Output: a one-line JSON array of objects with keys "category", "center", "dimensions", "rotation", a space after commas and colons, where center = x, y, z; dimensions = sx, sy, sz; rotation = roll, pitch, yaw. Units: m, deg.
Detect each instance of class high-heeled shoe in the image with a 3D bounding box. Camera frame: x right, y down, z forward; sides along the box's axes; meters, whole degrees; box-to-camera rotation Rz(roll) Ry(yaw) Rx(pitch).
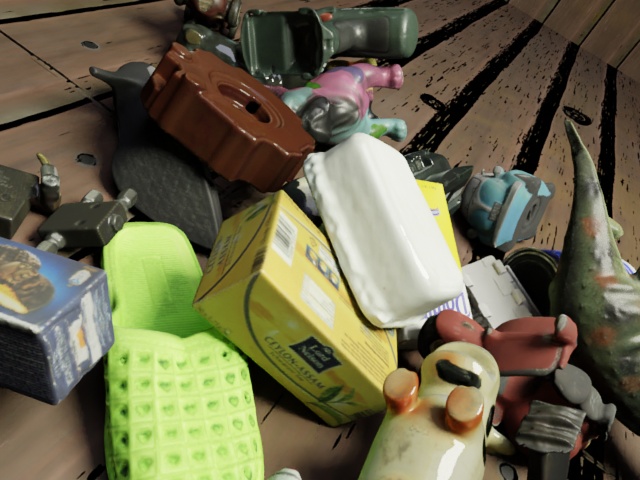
[{"category": "high-heeled shoe", "center": [-0.156, -0.091, 0.575], "dimensions": [0.248, 0.086, 0.145], "rotation": [58, 11, 7]}]

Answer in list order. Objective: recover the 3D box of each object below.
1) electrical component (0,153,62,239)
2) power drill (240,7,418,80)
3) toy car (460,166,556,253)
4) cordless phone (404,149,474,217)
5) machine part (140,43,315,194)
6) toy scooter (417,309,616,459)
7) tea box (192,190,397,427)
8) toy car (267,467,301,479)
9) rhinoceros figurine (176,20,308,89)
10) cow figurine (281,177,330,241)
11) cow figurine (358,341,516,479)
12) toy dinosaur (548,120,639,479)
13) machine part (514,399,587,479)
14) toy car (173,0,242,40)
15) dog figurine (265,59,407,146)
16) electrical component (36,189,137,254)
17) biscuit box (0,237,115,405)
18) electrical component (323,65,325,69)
[{"category": "electrical component", "center": [-0.270, -0.046, 0.444], "dimensions": [0.102, 0.045, 0.078], "rotation": [21, 37, -11]}, {"category": "power drill", "center": [-0.009, -0.249, 0.669], "dimensions": [0.232, 0.085, 0.207], "rotation": [11, 22, 26]}, {"category": "toy car", "center": [0.252, -0.053, 0.747], "dimensions": [0.103, 0.109, 0.161], "rotation": [30, 25, 30]}, {"category": "cordless phone", "center": [0.093, -0.087, 0.714], "dimensions": [0.184, 0.088, 0.146], "rotation": [33, 37, 23]}, {"category": "machine part", "center": [-0.085, -0.123, 0.540], "dimensions": [0.179, 0.056, 0.179], "rotation": [33, 24, -17]}, {"category": "toy scooter", "center": [0.181, 0.117, 0.453], "dimensions": [0.184, 0.135, 0.075], "rotation": [44, 50, -8]}, {"category": "tea box", "center": [-0.009, 0.057, 0.420], "dimensions": [0.169, 0.068, 0.098], "rotation": [50, 29, -28]}, {"category": "toy car", "center": [-0.045, 0.210, 0.269], "dimensions": [0.202, 0.056, 0.073], "rotation": [-48, 122, -51]}, {"category": "rhinoceros figurine", "center": [-0.110, -0.239, 0.750], "dimensions": [0.190, 0.073, 0.112], "rotation": [19, 29, -11]}, {"category": "cow figurine", "center": [-0.001, -0.002, 0.547], "dimensions": [0.098, 0.068, 0.167], "rotation": [0, 41, -11]}, {"category": "cow figurine", "center": [0.079, 0.150, 0.366], "dimensions": [0.086, 0.127, 0.195], "rotation": [9, 44, 29]}, {"category": "toy dinosaur", "center": [0.291, 0.094, 0.502], "dimensions": [0.192, 0.131, 0.405], "rotation": [-33, 85, -33]}, {"category": "machine part", "center": [0.168, 0.188, 0.402], "dimensions": [0.039, 0.138, 0.084], "rotation": [15, 26, 42]}, {"category": "toy car", "center": [-0.163, -0.333, 0.792], "dimensions": [0.089, 0.053, 0.202], "rotation": [16, 10, -13]}, {"category": "dog figurine", "center": [-0.005, -0.173, 0.707], "dimensions": [0.219, 0.108, 0.192], "rotation": [-15, 28, -25]}, {"category": "electrical component", "center": [-0.196, -0.013, 0.450], "dimensions": [0.063, 0.021, 0.094], "rotation": [-1, 36, 15]}, {"category": "biscuit box", "center": [-0.230, 0.029, 0.328], "dimensions": [0.203, 0.062, 0.059], "rotation": [16, 35, 10]}, {"category": "electrical component", "center": [-0.005, -0.251, 0.842], "dimensions": [0.119, 0.047, 0.075], "rotation": [9, 42, -24]}]
